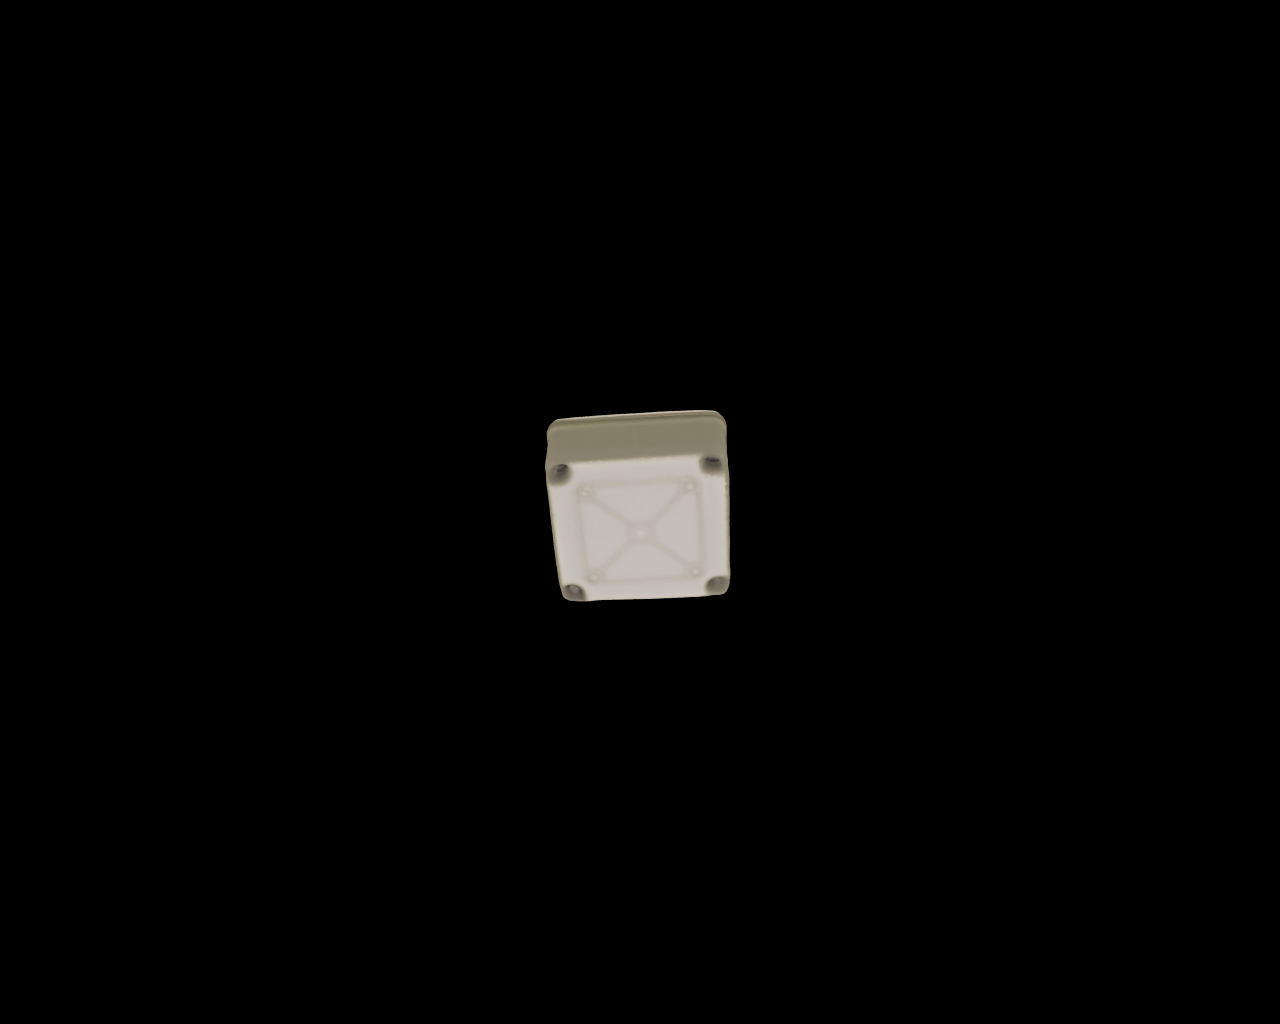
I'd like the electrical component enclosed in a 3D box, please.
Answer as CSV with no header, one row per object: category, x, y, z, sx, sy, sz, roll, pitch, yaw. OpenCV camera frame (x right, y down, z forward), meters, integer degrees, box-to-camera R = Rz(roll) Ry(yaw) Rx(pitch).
electrical component,0.001,-0.003,0.650,0.109,0.108,0.056,-3,35,2
